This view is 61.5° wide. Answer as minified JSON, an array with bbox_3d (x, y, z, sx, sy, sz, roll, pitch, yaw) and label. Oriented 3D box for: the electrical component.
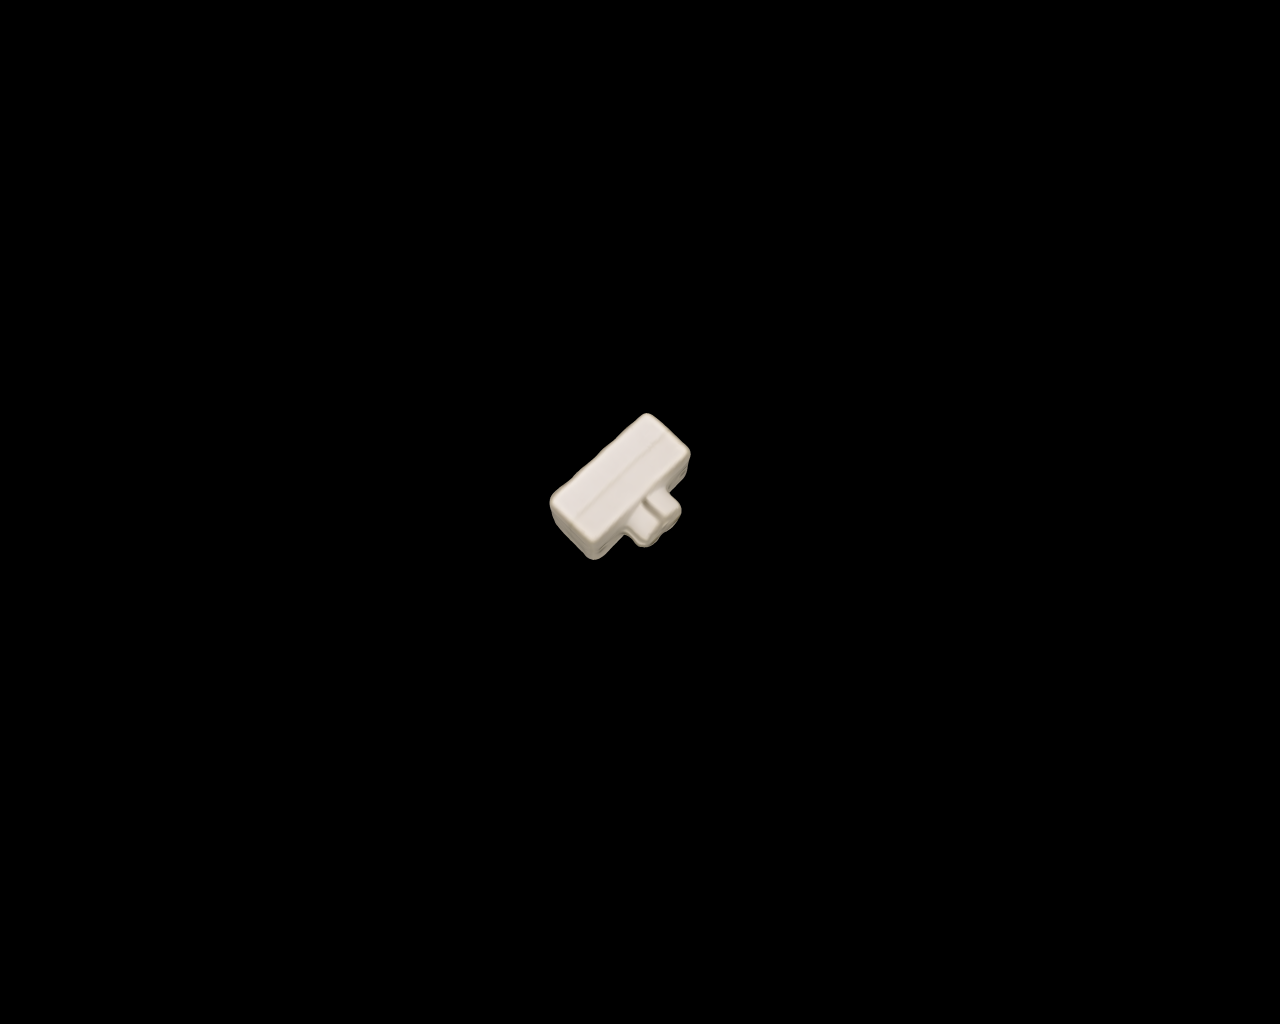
[{"bbox_3d":[0.001,-0.003,0.650,0.083,0.076,0.047,-43,-12,-11],"label":"electrical component"}]
